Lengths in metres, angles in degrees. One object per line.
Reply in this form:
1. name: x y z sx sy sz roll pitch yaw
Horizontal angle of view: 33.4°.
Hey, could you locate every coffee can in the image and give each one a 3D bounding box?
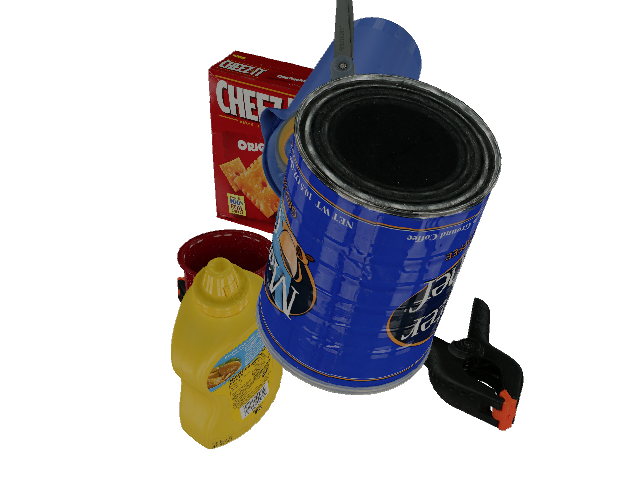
1. coffee can: 0.026 -0.001 0.561 0.102 0.103 0.140 0 -43 -14

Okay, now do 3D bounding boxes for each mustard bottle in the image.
1. mustard bottle: -0.070 0.076 0.805 0.058 0.192 0.096 35 59 22

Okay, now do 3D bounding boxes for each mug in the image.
1. mug: -0.081 0.052 1.007 0.093 0.081 0.117 -19 35 -29

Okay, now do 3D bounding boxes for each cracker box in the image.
1. cracker box: -0.052 -0.110 1.323 0.164 0.214 0.072 17 37 24

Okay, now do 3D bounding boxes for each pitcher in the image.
1. pitcher: 0.043 -0.134 1.154 0.145 0.149 0.242 0 38 21

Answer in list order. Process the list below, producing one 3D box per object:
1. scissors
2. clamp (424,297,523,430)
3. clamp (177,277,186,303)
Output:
1. scissors: 0.000 -0.120 0.815 0.096 0.202 0.016 -13 -30 -6
2. clamp: 0.130 0.100 0.928 0.120 0.039 0.172 -17 36 -24
3. clamp: -0.087 0.087 1.227 0.210 0.036 0.164 14 27 24
